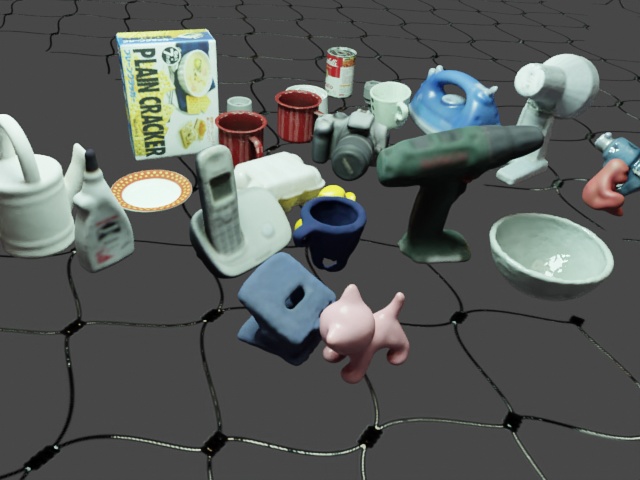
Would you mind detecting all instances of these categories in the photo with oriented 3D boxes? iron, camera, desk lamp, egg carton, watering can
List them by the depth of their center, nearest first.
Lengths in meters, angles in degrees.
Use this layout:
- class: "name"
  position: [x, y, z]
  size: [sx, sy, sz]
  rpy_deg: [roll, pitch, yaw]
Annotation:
- class: "watering can"
  position: [-0.399, -0.082, 0.787]
  size: [0.100, 0.194, 0.173]
  rpy_deg: [19, 38, 19]
- class: "egg carton"
  position: [-0.074, -0.090, 0.943]
  size: [0.151, 0.069, 0.107]
  rpy_deg: [-22, 44, -32]
- class: "camera"
  position: [0.050, -0.176, 1.050]
  size: [0.143, 0.101, 0.137]
  rpy_deg: [11, 36, 9]
- class: "desk lamp"
  position: [0.411, -0.236, 1.078]
  size: [0.204, 0.214, 0.117]
  rpy_deg: [-24, 45, -34]
- class: "iron"
  position: [0.275, -0.294, 1.205]
  size: [0.119, 0.141, 0.257]
  rpy_deg: [-16, 41, -26]

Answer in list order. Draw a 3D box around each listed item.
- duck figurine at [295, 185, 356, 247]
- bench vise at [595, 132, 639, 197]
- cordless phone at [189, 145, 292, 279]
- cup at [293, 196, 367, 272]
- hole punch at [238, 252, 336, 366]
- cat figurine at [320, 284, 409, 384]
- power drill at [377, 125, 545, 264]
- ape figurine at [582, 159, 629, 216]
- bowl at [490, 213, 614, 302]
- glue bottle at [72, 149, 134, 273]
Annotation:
- class: "duck figurine"
  position: [0.012, -0.041, 0.872]
  size: [0.105, 0.086, 0.077]
  rpy_deg: [-17, 41, -27]
- class: "bench vise"
  position: [0.588, -0.153, 0.980]
  size: [0.207, 0.220, 0.122]
  rpy_deg: [16, 37, 15]
- class: "cordless phone"
  position: [-0.109, -0.052, 0.787]
  size: [0.093, 0.185, 0.148]
  rpy_deg: [27, 42, 28]
- class: "cup"
  position: [0.007, 0.003, 0.803]
  size: [0.091, 0.095, 0.118]
  rpy_deg: [32, 44, 33]
- class: "hole punch"
  position: [-0.036, 0.080, 0.695]
  size: [0.101, 0.091, 0.109]
  rpy_deg: [20, 38, 20]
- class: "cat figurine"
  position: [0.048, 0.099, 0.655]
  size: [0.128, 0.118, 0.067]
  rpy_deg: [-19, 42, -29]
- class: "power drill"
  position: [0.190, -0.069, 0.827]
  size: [0.230, 0.208, 0.075]
  rpy_deg: [-2, 36, -9]
- class: "ape figurine"
  position: [0.509, -0.098, 1.004]
  size: [0.076, 0.092, 0.078]
  rpy_deg: [23, 40, 24]
- class: "bowl"
  position: [0.318, 0.035, 0.813]
  size: [0.167, 0.075, 0.167]
  rpy_deg: [3, 36, -2]
- class: "glue bottle"
  position: [-0.294, -0.041, 0.761]
  size: [0.037, 0.173, 0.078]
  rpy_deg: [26, 41, 27]
